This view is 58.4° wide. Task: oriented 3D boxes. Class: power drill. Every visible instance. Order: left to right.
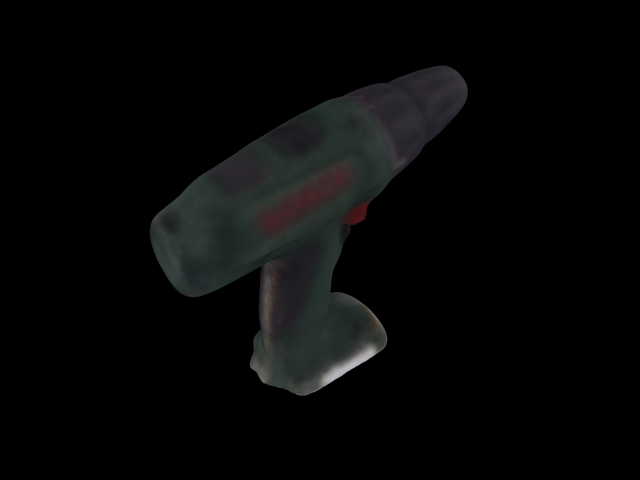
[{"bbox_3d":[0.004,0.001,0.400,0.230,0.208,0.075,-25,45,-28],"label":"power drill"}]
